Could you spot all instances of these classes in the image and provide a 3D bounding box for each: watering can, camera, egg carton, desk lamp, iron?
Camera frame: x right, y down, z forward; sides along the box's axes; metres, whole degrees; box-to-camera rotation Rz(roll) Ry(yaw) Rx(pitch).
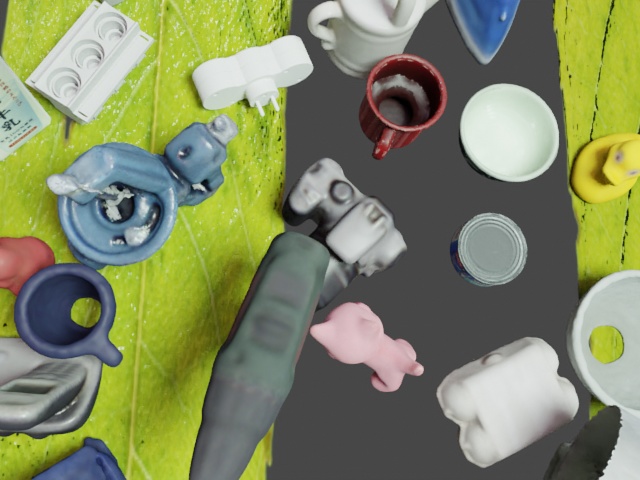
[{"bbox_3d":[0.073,-0.272,0.638,0.173,0.194,0.101,-41,87,-13],"label":"watering can"},{"bbox_3d":[0.006,0.002,0.627,0.143,0.100,0.137,45,77,2],"label":"camera"},{"bbox_3d":[0.209,0.177,0.640,0.150,0.069,0.107,-24,84,-11],"label":"egg carton"},{"bbox_3d":[0.309,0.257,0.566,0.203,0.213,0.118,34,77,-1],"label":"desk lamp"},{"bbox_3d":[0.222,-0.366,0.703,0.119,0.141,0.258,0,80,-8],"label":"iron"}]

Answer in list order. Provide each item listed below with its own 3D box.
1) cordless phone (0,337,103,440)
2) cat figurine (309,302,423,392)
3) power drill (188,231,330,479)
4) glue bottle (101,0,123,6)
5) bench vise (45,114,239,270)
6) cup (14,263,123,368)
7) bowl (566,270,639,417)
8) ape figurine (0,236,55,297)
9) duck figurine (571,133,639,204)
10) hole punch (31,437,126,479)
[{"bbox_3d":[-0.288,0.136,0.518,0.147,0.185,0.094,3,79,-7],"label":"cordless phone"},{"bbox_3d":[0.051,0.110,0.605,0.128,0.117,0.067,31,77,-1],"label":"cat figurine"},{"bbox_3d":[-0.058,0.111,0.543,0.075,0.208,0.230,21,78,-3],"label":"power drill"},{"bbox_3d":[-0.252,-0.330,0.614,0.037,0.173,0.078,-36,86,-12],"label":"glue bottle"},{"bbox_3d":[-0.178,-0.069,0.553,0.121,0.219,0.207,32,77,-1],"label":"bench vise"},{"bbox_3d":[-0.236,0.083,0.581,0.118,0.095,0.092,44,77,2],"label":"cup"},{"bbox_3d":[0.354,0.121,0.668,0.167,0.074,0.167,1,80,-8],"label":"bowl"},{"bbox_3d":[-0.315,0.026,0.582,0.076,0.092,0.078,-29,85,-12],"label":"ape figurine"},{"bbox_3d":[0.370,-0.097,0.704,0.105,0.086,0.077,-43,88,-13],"label":"duck figurine"},{"bbox_3d":[-0.236,0.261,0.551,0.101,0.091,0.108,-31,85,-12],"label":"hole punch"}]
